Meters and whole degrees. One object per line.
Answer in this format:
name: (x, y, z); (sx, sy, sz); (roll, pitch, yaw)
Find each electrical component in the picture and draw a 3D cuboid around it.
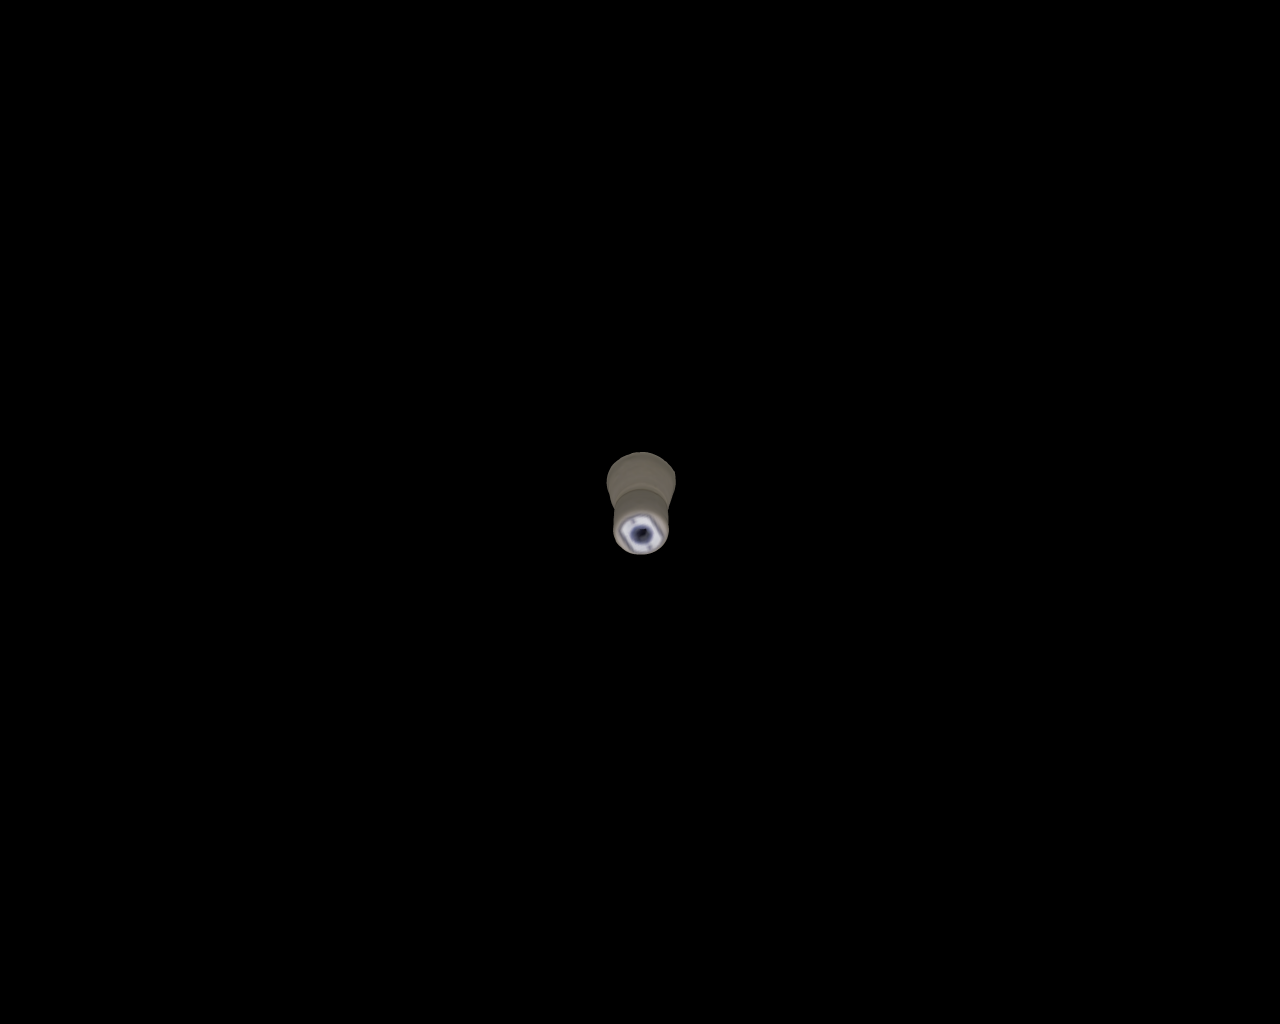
electrical component: (0.001, -0.003, 0.650); (0.044, 0.044, 0.065); (0, 32, 0)
